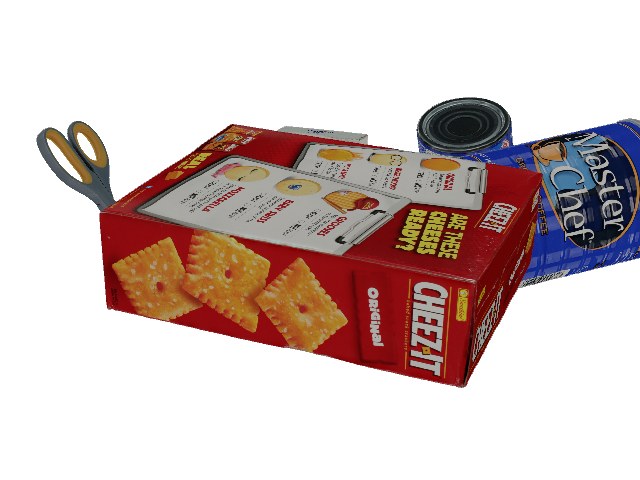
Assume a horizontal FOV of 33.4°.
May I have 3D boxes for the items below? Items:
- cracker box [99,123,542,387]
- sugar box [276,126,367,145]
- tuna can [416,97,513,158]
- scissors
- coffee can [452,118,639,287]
[{"bbox_3d":[0.006,0.000,0.625,0.214,0.072,0.164,11,27,20],"label":"cracker box"},{"bbox_3d":[-0.005,-0.027,1.114,0.093,0.176,0.048,7,16,14],"label":"sugar box"},{"bbox_3d":[0.130,-0.093,0.960,0.086,0.034,0.086,-8,40,6],"label":"tuna can"},{"bbox_3d":[-0.211,-0.043,1.093,0.016,0.201,0.096,-28,26,27],"label":"scissors"},{"bbox_3d":[0.170,-0.024,0.769,0.140,0.103,0.103,-13,3,-12],"label":"coffee can"}]
